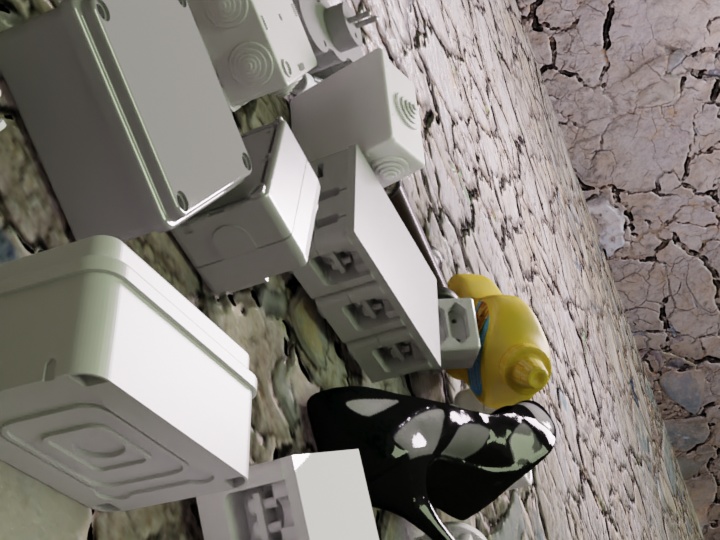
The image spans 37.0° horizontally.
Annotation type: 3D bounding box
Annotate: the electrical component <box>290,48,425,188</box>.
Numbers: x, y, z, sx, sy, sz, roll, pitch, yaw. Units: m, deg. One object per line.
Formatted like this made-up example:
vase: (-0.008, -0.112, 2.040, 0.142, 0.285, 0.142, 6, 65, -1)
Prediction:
electrical component: (-0.002, -0.102, 0.799, 0.048, 0.100, 0.099, 33, 41, -44)

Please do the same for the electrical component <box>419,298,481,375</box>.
electrical component: (0.059, 0.062, 0.892, 0.076, 0.066, 0.047, 99, -13, -59)

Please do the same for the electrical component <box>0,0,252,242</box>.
electrical component: (-0.110, -0.076, 0.521, 0.108, 0.056, 0.108, -53, 123, -68)

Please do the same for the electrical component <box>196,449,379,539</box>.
electrical component: (-0.027, 0.170, 0.531, 0.089, 0.062, 0.150, 19, 56, -68)

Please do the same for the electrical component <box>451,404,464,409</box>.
electrical component: (0.073, 0.154, 0.865, 0.083, 0.047, 0.075, 31, 45, -64)

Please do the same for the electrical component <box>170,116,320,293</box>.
electrical component: (-0.062, -0.039, 0.620, 0.096, 0.062, 0.061, -84, 151, -51)

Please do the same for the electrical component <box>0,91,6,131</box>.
electrical component: (-0.161, -0.086, 0.407, 0.040, 0.040, 0.078, -78, 146, -57)

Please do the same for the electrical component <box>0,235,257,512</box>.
electrical component: (-0.098, 0.044, 0.415, 0.113, 0.078, 0.057, 50, 31, -50)

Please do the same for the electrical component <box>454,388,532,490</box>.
electrical component: (0.117, 0.152, 0.975, 0.053, 0.059, 0.095, 56, 25, -42)

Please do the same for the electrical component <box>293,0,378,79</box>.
electrical component: (-0.022, -0.190, 0.856, 0.138, 0.074, 0.052, -3, 76, -71)

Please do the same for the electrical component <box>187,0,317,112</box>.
electrical component: (-0.073, -0.162, 0.721, 0.099, 0.048, 0.099, -60, 130, -67)

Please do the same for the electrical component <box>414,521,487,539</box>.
electrical component: (0.065, 0.217, 0.768, 0.078, 0.058, 0.057, 68, 22, -15)

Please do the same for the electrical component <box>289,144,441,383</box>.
electrical component: (0.000, 0.000, 0.767, 0.089, 0.062, 0.150, -89, 155, -44)
